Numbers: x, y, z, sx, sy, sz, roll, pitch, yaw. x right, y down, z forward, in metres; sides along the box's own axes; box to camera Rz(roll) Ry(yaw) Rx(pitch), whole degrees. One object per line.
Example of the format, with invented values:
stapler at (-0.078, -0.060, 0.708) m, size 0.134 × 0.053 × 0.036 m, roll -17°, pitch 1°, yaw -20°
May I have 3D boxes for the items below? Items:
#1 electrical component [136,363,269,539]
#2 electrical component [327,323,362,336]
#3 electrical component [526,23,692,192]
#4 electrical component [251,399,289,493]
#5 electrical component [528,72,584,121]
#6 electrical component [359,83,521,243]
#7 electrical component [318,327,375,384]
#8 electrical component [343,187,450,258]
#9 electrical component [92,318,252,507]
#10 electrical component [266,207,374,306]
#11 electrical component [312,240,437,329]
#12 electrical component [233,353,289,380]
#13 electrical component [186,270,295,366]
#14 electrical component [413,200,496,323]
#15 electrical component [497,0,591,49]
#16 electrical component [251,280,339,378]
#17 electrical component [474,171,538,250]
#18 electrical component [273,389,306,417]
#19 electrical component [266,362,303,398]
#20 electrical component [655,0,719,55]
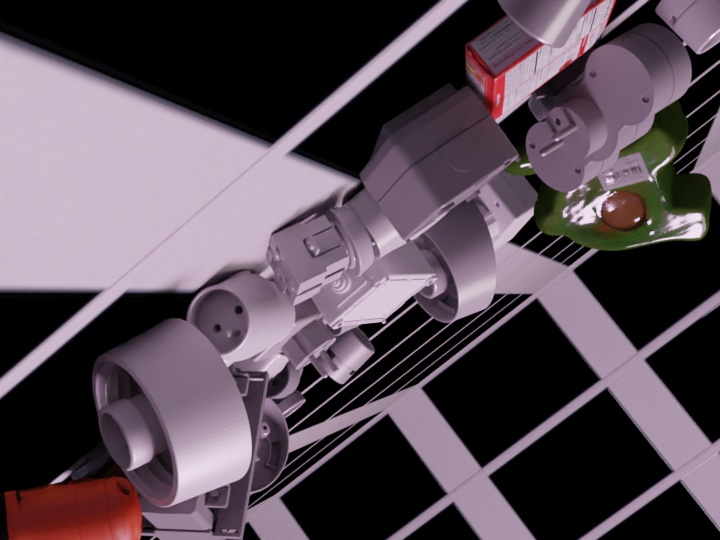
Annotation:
electrical component at (-0.113, 0.119, 0.738) m, size 0.079 × 0.121 × 0.063 m, roll -1°, pitch 148°, yaw 13°
electrical component at (-0.006, 0.026, 0.916) m, size 0.077 × 0.043 × 0.079 m, roll -32°, pitch 169°, yaw -30°
electrical component at (0.144, -0.093, 0.682) m, size 0.074 × 0.052 × 0.138 m, roll -32°, pitch 169°, yaw -28°
electrical component at (-0.119, 0.169, 1.042) m, size 0.099 × 0.099 × 0.064 m, roll -30°, pitch 174°, yaw -35°
electrical component at (0.160, -0.123, 0.778) m, size 0.057 × 0.058 × 0.078 m, roll -44°, pitch 169°, yaw 22°
electrical component at (0.042, -0.063, 0.649) m, size 0.062 × 0.061 × 0.096 m, roll -34°, pitch 178°, yaw -17°
electrical component at (-0.018, 0.080, 1.094) m, size 0.047 × 0.055 × 0.055 m, roll -42°, pitch 169°, yaw 8°
electrical component at (0.030, -0.042, 0.735) m, size 0.077 × 0.043 × 0.079 m, roll -35°, pitch 170°, yaw -11°
electrical component at (-0.121, 0.089, 0.645) m, size 0.060 × 0.108 × 0.108 m, roll -23°, pitch 164°, yaw -34°
electrical component at (-0.025, -0.011, 0.686) m, size 0.055 × 0.048 × 0.066 m, roll -26°, pitch 167°, yaw -17°
electrical component at (0.000, 0.000, 0.791) m, size 0.062 × 0.061 × 0.096 m, roll -41°, pitch 161°, yaw 24°
electrical component at (-0.083, 0.070, 0.852) m, size 0.077 × 0.043 × 0.079 m, roll -42°, pitch 170°, yaw 23°
electrical component at (-0.089, 0.041, 0.699) m, size 0.079 × 0.044 × 0.077 m, roll -40°, pitch 169°, yaw 14°
electrical component at (0.076, -0.008, 0.906) m, size 0.064 × 0.099 × 0.099 m, roll -26°, pitch 166°, yaw -23°
electrical component at (0.103, -0.147, 0.524) m, size 0.065 × 0.044 × 0.044 m, roll -49°, pitch 166°, yaw 30°
electrical component at (-0.043, 0.047, 0.790) m, size 0.047 × 0.075 × 0.083 m, roll -43°, pitch 169°, yaw 22°
electrical component at (0.115, -0.046, 0.998) m, size 0.076 × 0.047 × 0.083 m, roll -33°, pitch 169°, yaw -24°
electrical component at (-0.084, 0.126, 1.092) m, size 0.040 × 0.046 × 0.040 m, roll -36°, pitch 170°, yaw -7°
electrical component at (-0.078, 0.097, 0.992) m, size 0.043 × 0.043 × 0.081 m, roll -37°, pitch 170°, yaw 2°
electrical component at (0.260, -0.197, 0.813) m, size 0.055 × 0.047 × 0.055 m, roll -36°, pitch 170°, yaw -7°
